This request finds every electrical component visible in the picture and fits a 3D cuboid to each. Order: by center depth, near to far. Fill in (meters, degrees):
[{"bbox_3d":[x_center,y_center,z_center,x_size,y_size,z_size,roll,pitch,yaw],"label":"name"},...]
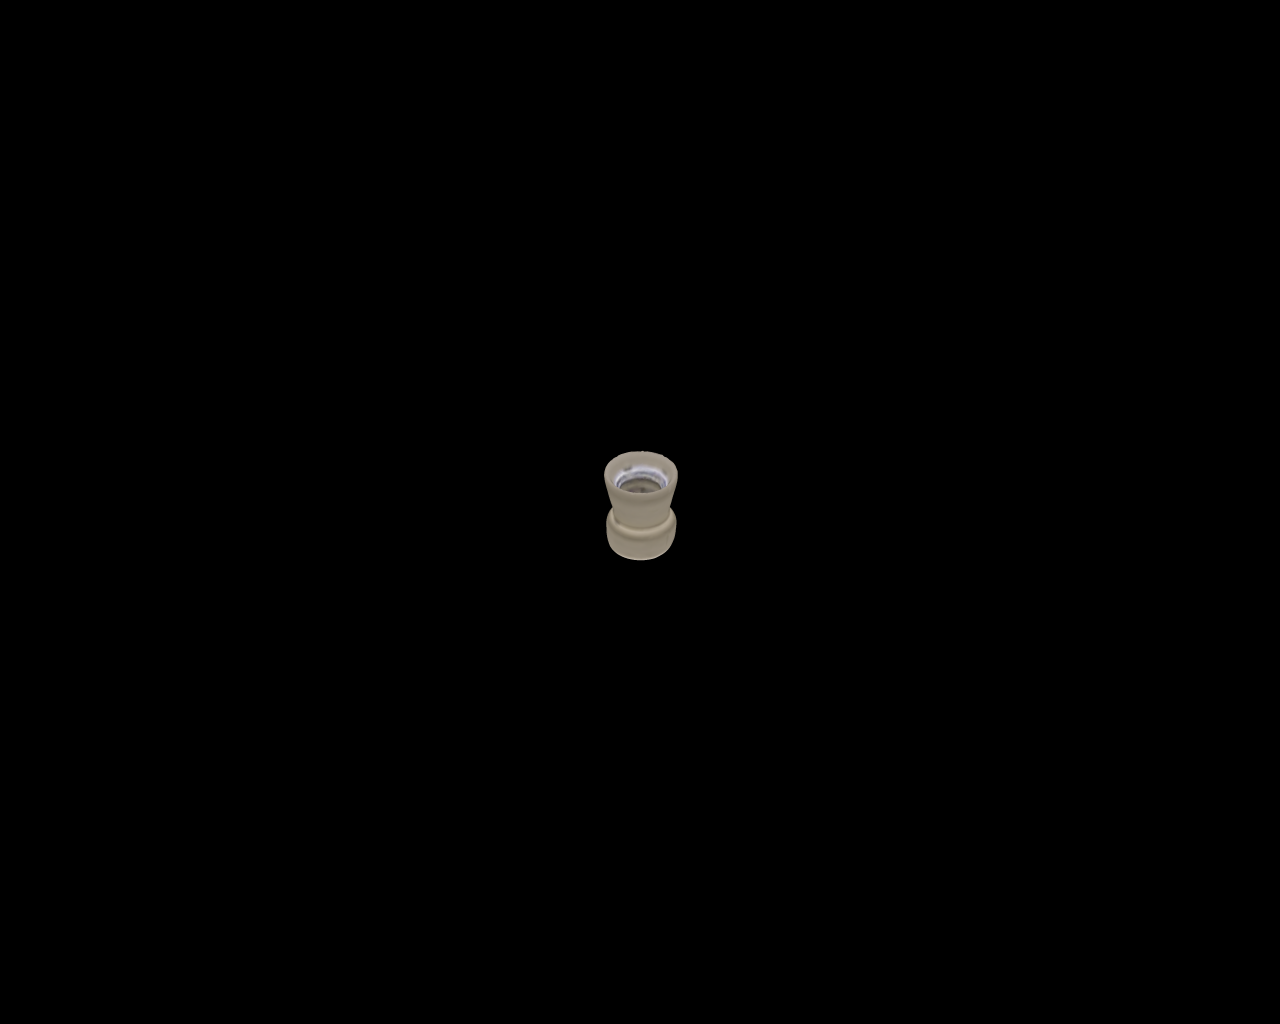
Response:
[{"bbox_3d":[0.001,-0.003,0.650,0.045,0.055,0.045,0,38,0],"label":"electrical component"}]
